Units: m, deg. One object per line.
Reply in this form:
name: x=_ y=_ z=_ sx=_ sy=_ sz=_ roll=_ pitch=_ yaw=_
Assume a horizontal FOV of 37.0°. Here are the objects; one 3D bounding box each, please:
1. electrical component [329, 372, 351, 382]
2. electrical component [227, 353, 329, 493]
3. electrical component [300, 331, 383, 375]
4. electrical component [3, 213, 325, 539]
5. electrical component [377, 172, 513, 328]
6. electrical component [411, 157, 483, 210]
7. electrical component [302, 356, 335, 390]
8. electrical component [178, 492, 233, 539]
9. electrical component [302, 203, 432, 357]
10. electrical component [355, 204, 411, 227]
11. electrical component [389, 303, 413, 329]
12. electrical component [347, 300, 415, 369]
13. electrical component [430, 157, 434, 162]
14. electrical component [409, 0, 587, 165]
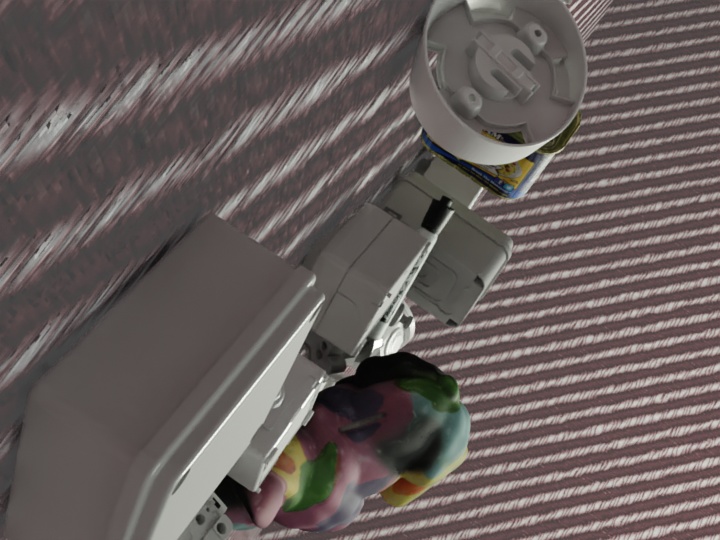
electrical component: x=-0.035 y=0.143 z=1.029 sx=0.108 sy=0.108 sz=0.060 roll=-52 pitch=166 yaw=-44
electrical component: x=-0.062 y=0.075 z=0.604 sx=0.061 sy=0.061 sz=0.096 roll=-54 pitch=174 yaw=-25
electrical component: x=-0.016 y=0.052 z=0.850 sx=0.055 sy=0.066 sz=0.048 roll=-7 pitch=141 yaw=-36
electrical component: x=-0.073 y=0.053 z=0.400 sx=0.108 sy=0.056 sz=0.108 roll=-52 pitch=173 yaw=-43
electrical component: x=0.060 y=-0.018 z=0.890 sx=0.057 sy=0.113 sz=0.078 roll=-49 pitch=171 yaw=-38
electrical component: x=0.071 y=-0.068 z=0.965 sx=0.108 sy=0.060 sz=0.108 roll=-57 pitch=176 yaw=-6
electrical component: x=-0.052 y=0.101 z=0.942 sx=0.075 sy=0.047 sz=0.083 roll=-61 pitch=173 yaw=22
electrical component: x=-0.111 y=0.154 z=0.615 sx=0.064 sy=0.042 sz=0.081 roll=-31 pitch=-167 yaw=39
electrical component: x=0.000 y=0.000 z=0.726 sx=0.061 sy=0.061 sz=0.096 roll=-61 pitch=173 yaw=36
electrical component: x=0.006 y=-0.014 z=0.814 sx=0.081 sy=0.042 sz=0.063 roll=-61 pitch=177 yaw=40
electrical component: x=0.009 y=0.024 z=0.893 sx=0.040 sy=0.078 sz=0.040 roll=-55 pitch=-170 yaw=15
electrical component: x=0.004 y=0.047 z=0.950 sx=0.051 sy=0.080 sz=0.080 roll=-47 pitch=170 yaw=-35
electrical component: x=0.078 y=-0.069 z=1.052 sx=0.057 sy=0.058 sz=0.078 roll=-59 pitch=175 yaw=-11
electrical component: x=0.076 y=-0.110 z=0.597 sx=0.099 sy=0.099 sz=0.064 roll=-55 pitch=180 yaw=-20
